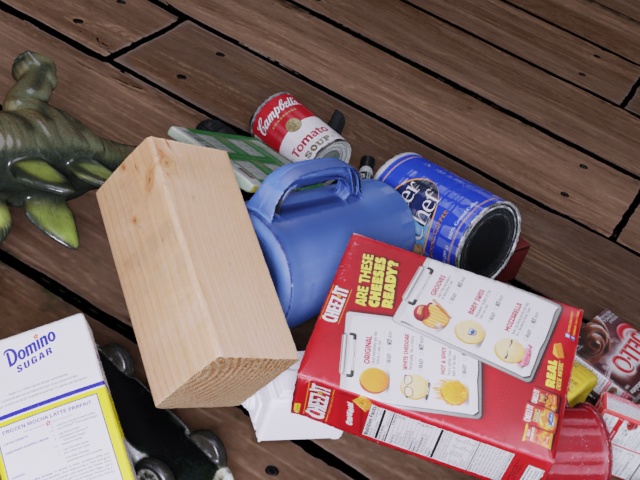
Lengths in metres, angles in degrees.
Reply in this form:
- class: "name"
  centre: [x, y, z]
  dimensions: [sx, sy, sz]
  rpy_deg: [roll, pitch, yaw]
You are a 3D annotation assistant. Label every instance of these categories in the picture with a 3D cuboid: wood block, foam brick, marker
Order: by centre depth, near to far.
- class: "wood block"
  centre: [-0.106, 0.028, 0.891]
  dimensions: [0.090, 0.090, 0.206]
  rpy_deg: [7, 53, -45]
- class: "foam brick"
  centre: [0.188, 0.008, 1.214]
  dimensions: [0.052, 0.051, 0.078]
  rpy_deg: [-16, 49, -37]
- class: "marker"
  centre: [0.052, -0.065, 1.273]
  dimensions: [0.020, 0.020, 0.121]
  rpy_deg: [17, 36, -3]

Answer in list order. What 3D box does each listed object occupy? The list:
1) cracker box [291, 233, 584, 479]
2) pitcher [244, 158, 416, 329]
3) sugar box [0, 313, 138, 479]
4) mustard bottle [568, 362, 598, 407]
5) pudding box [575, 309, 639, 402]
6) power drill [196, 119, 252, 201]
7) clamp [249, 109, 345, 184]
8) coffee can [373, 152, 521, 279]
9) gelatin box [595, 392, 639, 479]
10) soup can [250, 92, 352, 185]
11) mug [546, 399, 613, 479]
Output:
- class: "cracker box"
  centre: [0.101, 0.103, 0.904]
  dimensions: [0.214, 0.072, 0.164]
  rpy_deg: [18, 49, 6]
- class: "pitcher"
  centre: [-0.007, 0.001, 1.040]
  dimensions: [0.242, 0.149, 0.145]
  rpy_deg: [-20, 90, -51]
- class: "sugar box"
  centre: [-0.195, 0.151, 0.799]
  dimensions: [0.093, 0.048, 0.176]
  rpy_deg: [-18, 61, -9]
- class: "mustard bottle"
  centre: [0.182, 0.104, 1.075]
  dimensions: [0.192, 0.058, 0.096]
  rpy_deg: [38, 21, 24]
- class: "pudding box"
  centre: [0.308, 0.128, 1.123]
  dimensions: [0.090, 0.039, 0.113]
  rpy_deg: [37, 39, 23]
- class: "power drill"
  centre: [-0.124, -0.063, 1.157]
  dimensions: [0.187, 0.057, 0.185]
  rpy_deg: [-22, 50, -41]
- class: "clamp"
  centre: [-0.021, -0.101, 1.271]
  dimensions: [0.120, 0.039, 0.171]
  rpy_deg: [-3, 42, -6]
- class: "coffee can"
  centre: [0.130, -0.022, 1.152]
  dimensions: [0.102, 0.103, 0.140]
  rpy_deg: [-17, 36, -39]
- class: "gelatin box"
  centre: [0.292, 0.190, 1.007]
  dimensions: [0.089, 0.073, 0.030]
  rpy_deg: [20, 35, 2]
- class: "soup can"
  centre: [-0.022, -0.112, 1.210]
  dimensions: [0.068, 0.069, 0.102]
  rpy_deg: [-20, 51, -41]
- class: "mug"
  centre: [0.201, 0.180, 0.956]
  dimensions: [0.081, 0.093, 0.117]
  rpy_deg: [3, 68, -14]
